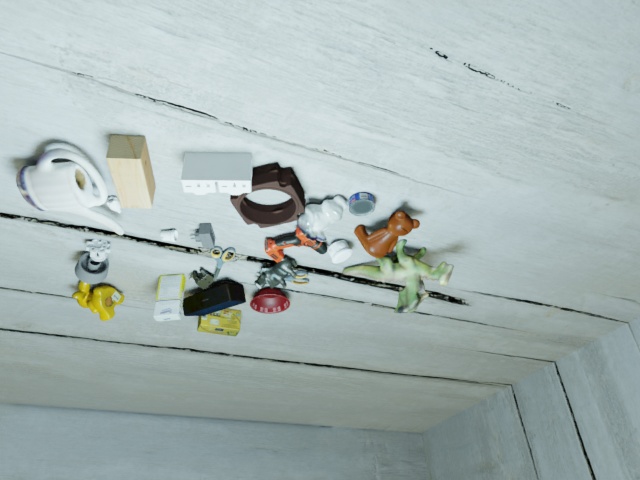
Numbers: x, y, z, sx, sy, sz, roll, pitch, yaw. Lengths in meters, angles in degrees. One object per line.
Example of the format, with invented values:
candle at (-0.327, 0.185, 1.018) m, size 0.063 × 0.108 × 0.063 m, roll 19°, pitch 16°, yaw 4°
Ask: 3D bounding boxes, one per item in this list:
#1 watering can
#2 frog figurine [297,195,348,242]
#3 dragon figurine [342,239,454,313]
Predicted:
watering can at (-0.716, -0.122, 1.483) m, size 0.224 × 0.106 × 0.339 m, roll -4°, pitch 137°, yaw 3°
frog figurine at (0.005, -0.082, 1.634) m, size 0.136 × 0.124 × 0.158 m, roll 21°, pitch 102°, yaw -44°
dragon figurine at (0.278, 0.144, 1.833) m, size 0.407 × 0.248 × 0.120 m, roll -23°, pitch 144°, yaw 22°
